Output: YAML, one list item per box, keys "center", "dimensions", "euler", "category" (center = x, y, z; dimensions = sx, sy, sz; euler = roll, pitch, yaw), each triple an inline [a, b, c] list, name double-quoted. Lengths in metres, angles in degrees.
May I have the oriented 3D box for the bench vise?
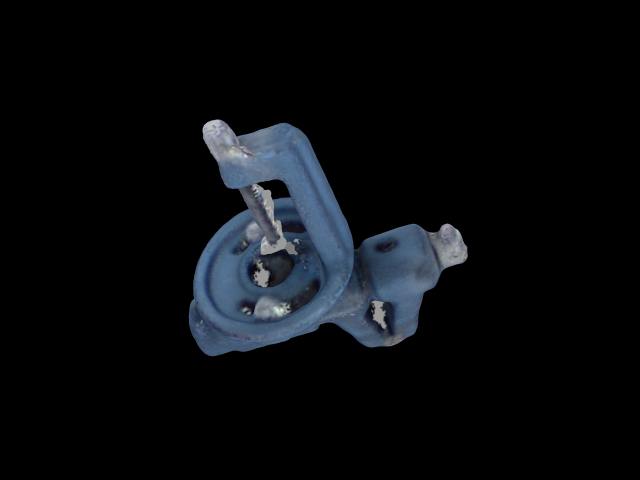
- center: [-0.002, -0.007, 0.407]
  dimensions: [0.208, 0.220, 0.121]
  euler: [-22, 52, -17]
  category: "bench vise"
